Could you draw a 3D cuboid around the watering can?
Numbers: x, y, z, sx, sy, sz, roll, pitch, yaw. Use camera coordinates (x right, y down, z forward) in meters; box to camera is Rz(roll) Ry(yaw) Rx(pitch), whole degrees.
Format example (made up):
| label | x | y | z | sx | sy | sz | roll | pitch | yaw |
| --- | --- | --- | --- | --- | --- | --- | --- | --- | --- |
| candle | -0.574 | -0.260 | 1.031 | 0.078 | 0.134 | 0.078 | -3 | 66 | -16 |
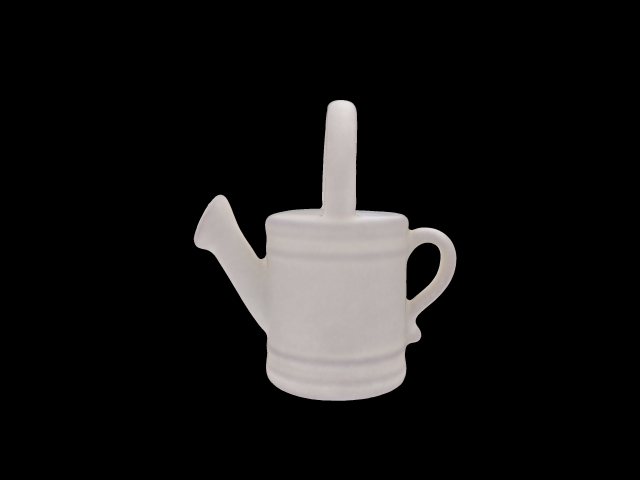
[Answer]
| label | x | y | z | sx | sy | sz | roll | pitch | yaw |
| --- | --- | --- | --- | --- | --- | --- | --- | --- | --- |
| watering can | 0.004 | 0.002 | 0.398 | 0.173 | 0.194 | 0.100 | -3 | 7 | -20 |
